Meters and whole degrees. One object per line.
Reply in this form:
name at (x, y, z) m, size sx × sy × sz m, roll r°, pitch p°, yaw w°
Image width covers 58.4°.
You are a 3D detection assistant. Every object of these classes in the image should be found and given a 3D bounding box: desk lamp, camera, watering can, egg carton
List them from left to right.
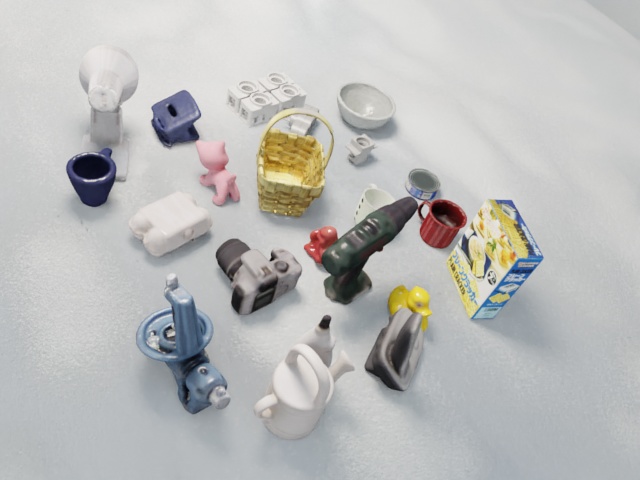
desk lamp at (-0.444, -0.271, 1.199) m, size 0.118 × 0.213 × 0.203 m, roll 2°, pitch 50°, yaw -17°
egg carton at (-0.294, -0.032, 1.139) m, size 0.107 × 0.069 × 0.151 m, roll 41°, pitch 50°, yaw 18°
camera at (-0.126, 0.050, 1.104) m, size 0.143 × 0.101 × 0.136 m, roll -26°, pitch 62°, yaw -35°
watering can at (-0.024, 0.230, 0.917) m, size 0.100 × 0.194 × 0.173 m, roll 35°, pitch 48°, yaw 13°

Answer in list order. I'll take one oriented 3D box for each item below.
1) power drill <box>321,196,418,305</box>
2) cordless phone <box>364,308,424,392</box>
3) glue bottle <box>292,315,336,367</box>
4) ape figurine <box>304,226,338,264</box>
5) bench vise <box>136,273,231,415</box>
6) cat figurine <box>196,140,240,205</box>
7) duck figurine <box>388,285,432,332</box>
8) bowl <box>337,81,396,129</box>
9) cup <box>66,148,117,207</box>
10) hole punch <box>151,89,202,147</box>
power drill at (0.085, 0.025, 1.123) m, size 0.075 × 0.208 × 0.230 m, roll 43°, pitch 50°, yaw 19°
cordless phone at (0.161, 0.172, 1.036) m, size 0.094 × 0.185 × 0.148 m, roll 25°, pitch 47°, yaw 4°
glue bottle at (-0.007, 0.179, 0.981) m, size 0.078 × 0.173 × 0.037 m, roll 22°, pitch 47°, yaw 1°
ape figurine at (0.011, 0.004, 1.196) m, size 0.076 × 0.092 × 0.078 m, roll 12°, pitch 47°, yaw -8°
bench vise at (-0.199, 0.158, 0.903) m, size 0.207 × 0.219 × 0.122 m, roll 33°, pitch 48°, yaw 11°
cat figurine at (-0.220, -0.159, 1.243) m, size 0.067 × 0.118 × 0.127 m, roll -24°, pitch 61°, yaw -33°
duck figurine at (0.188, 0.127, 1.154) m, size 0.078 × 0.086 × 0.104 m, roll -14°, pitch 56°, yaw -28°
bowl at (0.118, -0.354, 1.558) m, size 0.167 × 0.074 × 0.167 m, roll 10°, pitch 48°, yaw -11°
cup at (-0.450, -0.123, 1.148) m, size 0.091 × 0.095 × 0.118 m, roll 19°, pitch 47°, yaw -2°
hole punch at (-0.336, -0.286, 1.332) m, size 0.101 × 0.091 × 0.108 m, roll -16°, pitch 57°, yaw -30°
